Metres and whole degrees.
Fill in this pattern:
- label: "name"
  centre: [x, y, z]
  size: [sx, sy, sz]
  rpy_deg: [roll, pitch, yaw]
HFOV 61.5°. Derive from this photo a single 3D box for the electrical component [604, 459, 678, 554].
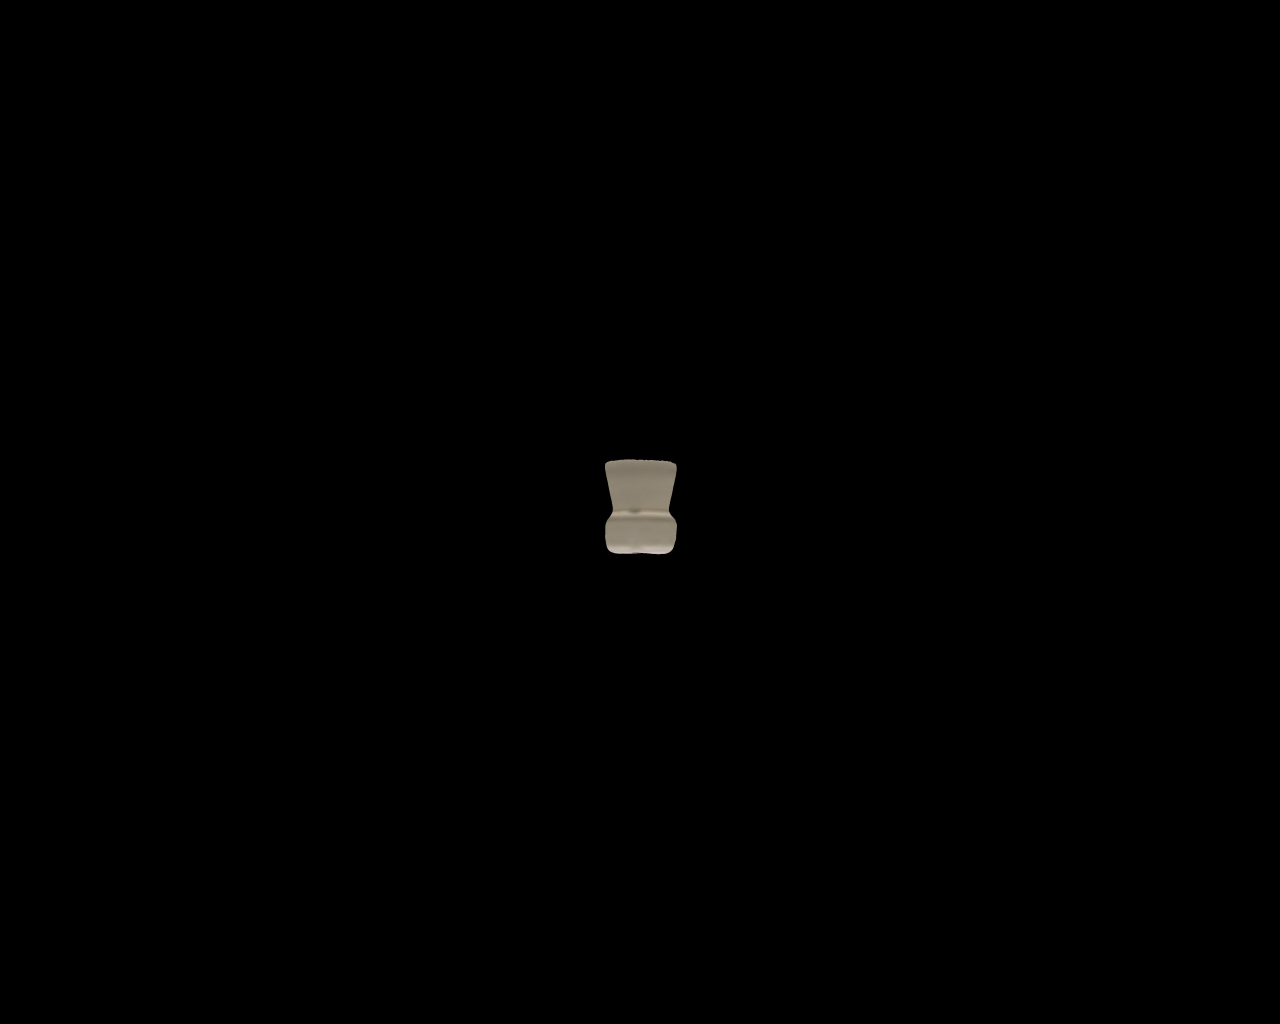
- label: "electrical component"
  centre: [0.001, -0.003, 0.650]
  size: [0.045, 0.055, 0.045]
  rpy_deg: [0, -4, 0]
